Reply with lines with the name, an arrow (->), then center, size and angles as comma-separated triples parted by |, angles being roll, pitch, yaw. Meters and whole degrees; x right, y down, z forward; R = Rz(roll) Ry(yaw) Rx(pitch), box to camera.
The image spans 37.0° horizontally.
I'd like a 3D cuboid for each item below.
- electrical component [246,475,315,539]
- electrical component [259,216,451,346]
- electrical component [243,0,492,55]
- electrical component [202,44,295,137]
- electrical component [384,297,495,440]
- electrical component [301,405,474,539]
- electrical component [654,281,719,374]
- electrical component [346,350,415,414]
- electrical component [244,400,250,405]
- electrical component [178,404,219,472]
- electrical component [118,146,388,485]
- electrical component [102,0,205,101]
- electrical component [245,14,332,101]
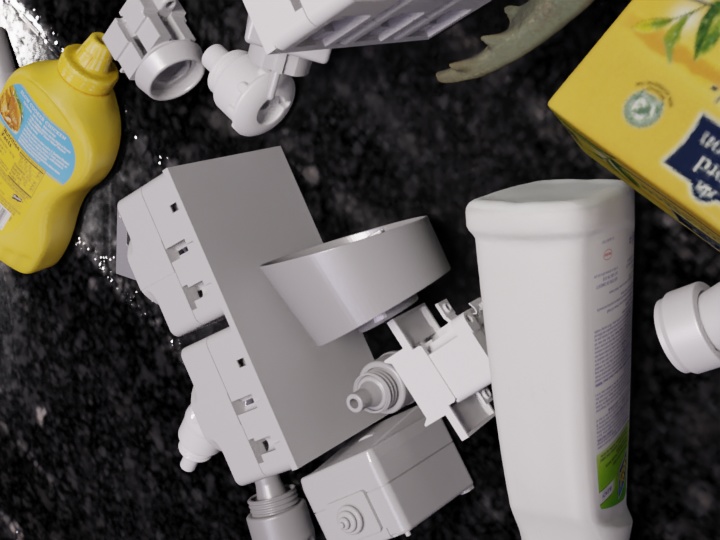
electrical component -> -0.057, 0.165, 0.738 | 0.043, 0.043, 0.062 | -14, 93, 36
electrical component -> 0.000, 0.000, 0.622 | 0.099, 0.099, 0.064 | -30, 91, 36
electrical component -> 0.003, -0.167, 0.543 | 0.062, 0.150, 0.089 | -25, 88, 37
electrical component -> -0.075, -0.118, 0.676 | 0.062, 0.048, 0.048 | 45, 123, 25
electrical component -> 0.058, 0.052, 0.629 | 0.064, 0.042, 0.081 | -36, 83, 33
electrical component -> 0.012, 0.127, 0.647 | 0.062, 0.096, 0.061 | -30, 83, 36
electrical component -> 0.182, 0.024, 0.536 | 0.055, 0.045, 0.045 | -25, 87, 37
electrical component -> 0.013, 0.071, 0.653 | 0.035, 0.061, 0.035 | 10, 108, 32
electrical component -> -0.071, 0.101, 0.731 | 0.043, 0.043, 0.062 | 41, 123, 19
electrical component -> -0.114, 0.120, 0.771 | 0.035, 0.035, 0.061 | 40, 124, 19
electrical component -> -0.065, 0.026, 0.668 | 0.060, 0.105, 0.186 | -25, 87, 36
electrical component -> -0.133, -0.145, 0.707 | 0.066, 0.048, 0.055 | -44, 69, 34
electrical component -> -0.042, -0.135, 0.618 | 0.047, 0.083, 0.075 | 14, 116, -10
